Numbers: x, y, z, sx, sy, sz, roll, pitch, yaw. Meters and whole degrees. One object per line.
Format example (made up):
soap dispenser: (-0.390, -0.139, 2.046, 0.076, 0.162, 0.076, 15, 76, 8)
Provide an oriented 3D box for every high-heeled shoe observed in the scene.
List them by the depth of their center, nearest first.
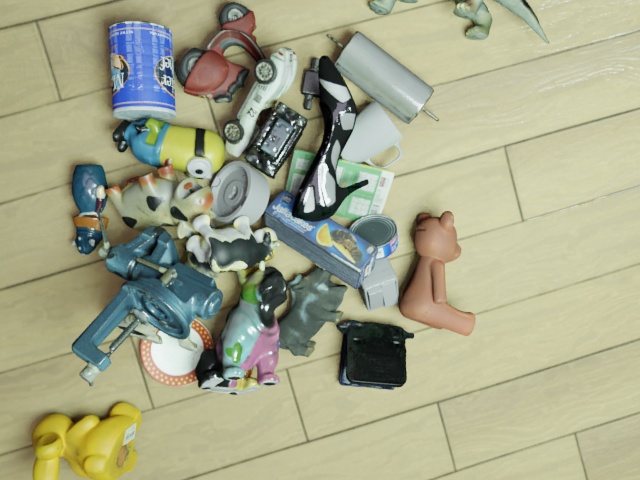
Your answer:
high-heeled shoe: (-0.009, -0.157, 0.866, 0.145, 0.086, 0.248, -20, 99, -13)

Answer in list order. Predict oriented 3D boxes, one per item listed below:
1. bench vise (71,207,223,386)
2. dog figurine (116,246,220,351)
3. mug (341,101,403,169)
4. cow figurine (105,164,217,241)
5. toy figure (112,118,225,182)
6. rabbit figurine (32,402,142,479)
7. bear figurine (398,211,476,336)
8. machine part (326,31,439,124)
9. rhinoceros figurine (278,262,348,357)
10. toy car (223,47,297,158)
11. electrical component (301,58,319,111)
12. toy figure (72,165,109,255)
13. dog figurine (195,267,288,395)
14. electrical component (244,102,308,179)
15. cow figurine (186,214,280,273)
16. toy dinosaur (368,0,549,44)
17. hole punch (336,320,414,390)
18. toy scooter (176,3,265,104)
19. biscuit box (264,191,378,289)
bench vise: (-0.273, 0.091, 0.778, 0.224, 0.128, 0.240, 30, 56, 8)
dog figurine: (-0.257, 0.075, 0.921, 0.172, 0.121, 0.190, 14, 65, -1)
mug: (0.086, -0.171, 0.946, 0.107, 0.081, 0.109, -34, 100, 12)
cow figurine: (-0.252, -0.054, 0.883, 0.195, 0.085, 0.127, -8, 113, 35)
toy figure: (-0.252, -0.161, 0.916, 0.180, 0.082, 0.089, 18, 92, -2)
rabbit figurine: (-0.414, 0.350, 0.908, 0.173, 0.162, 0.121, 14, 105, 12)
bear figurine: (0.211, 0.054, 0.948, 0.132, 0.120, 0.196, 22, 78, -22)
machine part: (0.111, -0.282, 0.939, 0.243, 0.079, 0.079, 35, 90, -5)
rhinoceros figurine: (-0.014, 0.115, 0.957, 0.112, 0.073, 0.190, 32, 92, 5)
toy car: (-0.098, -0.227, 0.895, 0.056, 0.073, 0.201, 37, 117, 3)
electrical component: (0.001, -0.275, 0.958, 0.063, 0.021, 0.094, 8, 91, -5)
toy figure: (-0.393, -0.052, 0.919, 0.058, 0.064, 0.154, -2, 96, -33)
dog figurine: (-0.128, 0.143, 0.923, 0.108, 0.191, 0.219, 22, 57, -32)
electrical component: (-0.073, -0.164, 0.902, 0.058, 0.134, 0.115, 30, 92, -4)
cow figurine: (-0.120, 0.013, 0.855, 0.098, 0.167, 0.068, 45, 119, 34)
toy dinosaur: (0.220, -0.471, 0.924, 0.405, 0.131, 0.192, 13, 92, -11)
hole punch: (0.093, 0.211, 0.968, 0.142, 0.092, 0.116, 6, 63, -3)
toy scooter: (-0.148, -0.302, 0.921, 0.135, 0.075, 0.184, 37, 85, -7)
biscuit box: (-0.002, -0.003, 0.910, 0.203, 0.062, 0.059, 32, 61, 17)
